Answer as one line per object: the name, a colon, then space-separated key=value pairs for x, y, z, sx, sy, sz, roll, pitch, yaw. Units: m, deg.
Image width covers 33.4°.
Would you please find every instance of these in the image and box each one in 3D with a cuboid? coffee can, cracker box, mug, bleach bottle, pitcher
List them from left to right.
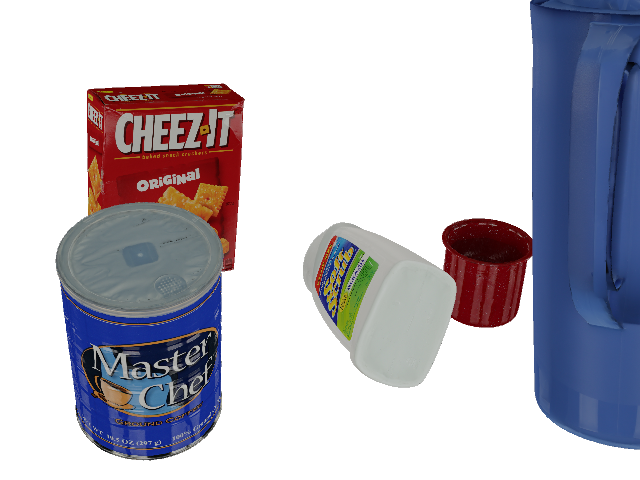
coffee can: x=-0.116 y=0.060 z=0.704 sx=0.103 sy=0.140 sz=0.103 roll=3 pitch=40 yaw=-2
cracker box: x=-0.175 y=-0.062 z=1.198 sx=0.163 sy=0.214 sz=0.072 roll=-7 pitch=26 yaw=-27
bleach bottle: x=0.032 y=0.043 z=0.926 sx=0.068 sy=0.102 sz=0.251 roll=21 pitch=3 yaw=-19
mug: x=0.162 y=0.029 z=1.096 sx=0.093 sy=0.081 sz=0.117 roll=-6 pitch=31 yaw=-15
pitcher: x=0.171 y=-0.012 z=0.574 sx=0.149 sy=0.243 sz=0.145 roll=-5 pitch=18 yaw=-14
